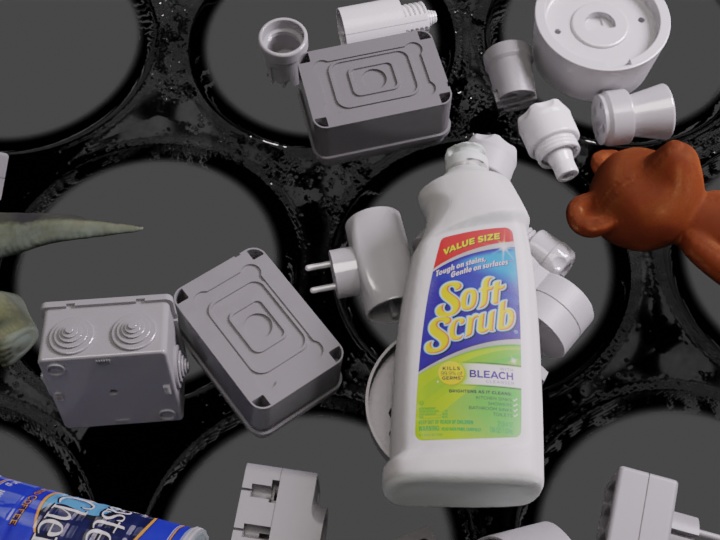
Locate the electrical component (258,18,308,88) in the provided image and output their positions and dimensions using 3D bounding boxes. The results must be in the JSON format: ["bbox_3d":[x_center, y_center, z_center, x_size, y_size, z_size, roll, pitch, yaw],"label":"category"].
[{"bbox_3d":[-0.062,-0.177,0.885,0.040,0.046,0.040,0,63,0],"label":"electrical component"}]

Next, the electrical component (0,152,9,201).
[{"bbox_3d":[-0.309,-0.058,0.818,0.047,0.066,0.076,11,92,6],"label":"electrical component"}]

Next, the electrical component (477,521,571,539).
[{"bbox_3d":[0.107,0.207,0.662,0.064,0.099,0.099,-17,64,-15],"label":"electrical component"}]

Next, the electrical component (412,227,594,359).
[{"bbox_3d":[0.092,0.019,0.780,0.138,0.052,0.073,37,69,17],"label":"electrical component"}]

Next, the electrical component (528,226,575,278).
[{"bbox_3d":[0.129,-0.016,0.809,0.061,0.035,0.035,37,69,20],"label":"electrical component"}]

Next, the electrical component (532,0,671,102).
[{"bbox_3d":[0.193,-0.188,0.882,0.108,0.060,0.108,0,63,0],"label":"electrical component"}]

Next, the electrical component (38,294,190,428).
[{"bbox_3d":[-0.166,0.064,0.733,0.100,0.099,0.048,-4,50,-2],"label":"electrical component"}]

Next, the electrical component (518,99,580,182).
[{"bbox_3d":[0.153,-0.099,0.847,0.043,0.043,0.062,-15,65,-7],"label":"electrical component"}]

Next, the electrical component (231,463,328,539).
[{"bbox_3d":[-0.053,0.178,0.700,0.056,0.050,0.089,8,63,4],"label":"electrical component"}]

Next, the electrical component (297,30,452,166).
[{"bbox_3d":[0.011,-0.136,0.857,0.113,0.057,0.078,-12,64,-6],"label":"electrical component"}]

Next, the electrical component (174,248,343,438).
[{"bbox_3d":[-0.072,0.052,0.758,0.078,0.057,0.113,-32,67,-22],"label":"electrical component"}]

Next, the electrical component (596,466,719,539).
[{"bbox_3d":[0.198,0.175,0.704,0.077,0.047,0.065,14,64,7],"label":"electrical component"}]

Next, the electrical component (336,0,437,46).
[{"bbox_3d":[0.024,-0.205,0.900,0.081,0.043,0.043,-12,64,-6],"label":"electrical component"}]

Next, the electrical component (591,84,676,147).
[{"bbox_3d":[0.218,-0.123,0.858,0.055,0.045,0.045,-8,63,-3],"label":"electrical component"}]

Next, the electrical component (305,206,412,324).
[{"bbox_3d":[0.000,0.000,0.795,0.079,0.044,0.077,-11,63,-5],"label":"electrical component"}]

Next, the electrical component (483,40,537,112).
[{"bbox_3d":[0.124,-0.158,0.879,0.040,0.040,0.046,-6,69,-3],"label":"electrical component"}]

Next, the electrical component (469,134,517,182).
[{"bbox_3d":[0.094,-0.071,0.832,0.043,0.043,0.062,19,66,9],"label":"electrical component"}]
